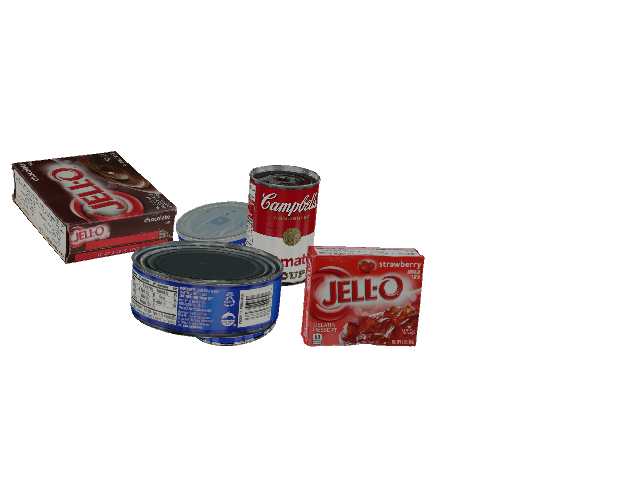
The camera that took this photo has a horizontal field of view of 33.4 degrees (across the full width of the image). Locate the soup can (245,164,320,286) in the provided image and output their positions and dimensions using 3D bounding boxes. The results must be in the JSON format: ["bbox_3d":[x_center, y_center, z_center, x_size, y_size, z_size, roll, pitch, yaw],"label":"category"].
[{"bbox_3d":[-0.038,-0.015,1.034,0.068,0.102,0.068,5,20,-2],"label":"soup can"}]

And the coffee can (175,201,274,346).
[{"bbox_3d":[-0.110,0.038,1.257,0.103,0.140,0.103,-4,26,2],"label":"coffee can"}]

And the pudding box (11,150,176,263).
[{"bbox_3d":[-0.177,-0.028,0.828,0.089,0.039,0.114,-10,31,-35],"label":"pudding box"}]

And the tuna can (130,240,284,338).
[{"bbox_3d":[-0.065,0.027,0.606,0.086,0.034,0.086,5,14,-1],"label":"tuna can"}]

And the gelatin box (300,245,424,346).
[{"bbox_3d":[0.032,0.043,0.821,0.089,0.073,0.030,1,14,-10],"label":"gelatin box"}]
